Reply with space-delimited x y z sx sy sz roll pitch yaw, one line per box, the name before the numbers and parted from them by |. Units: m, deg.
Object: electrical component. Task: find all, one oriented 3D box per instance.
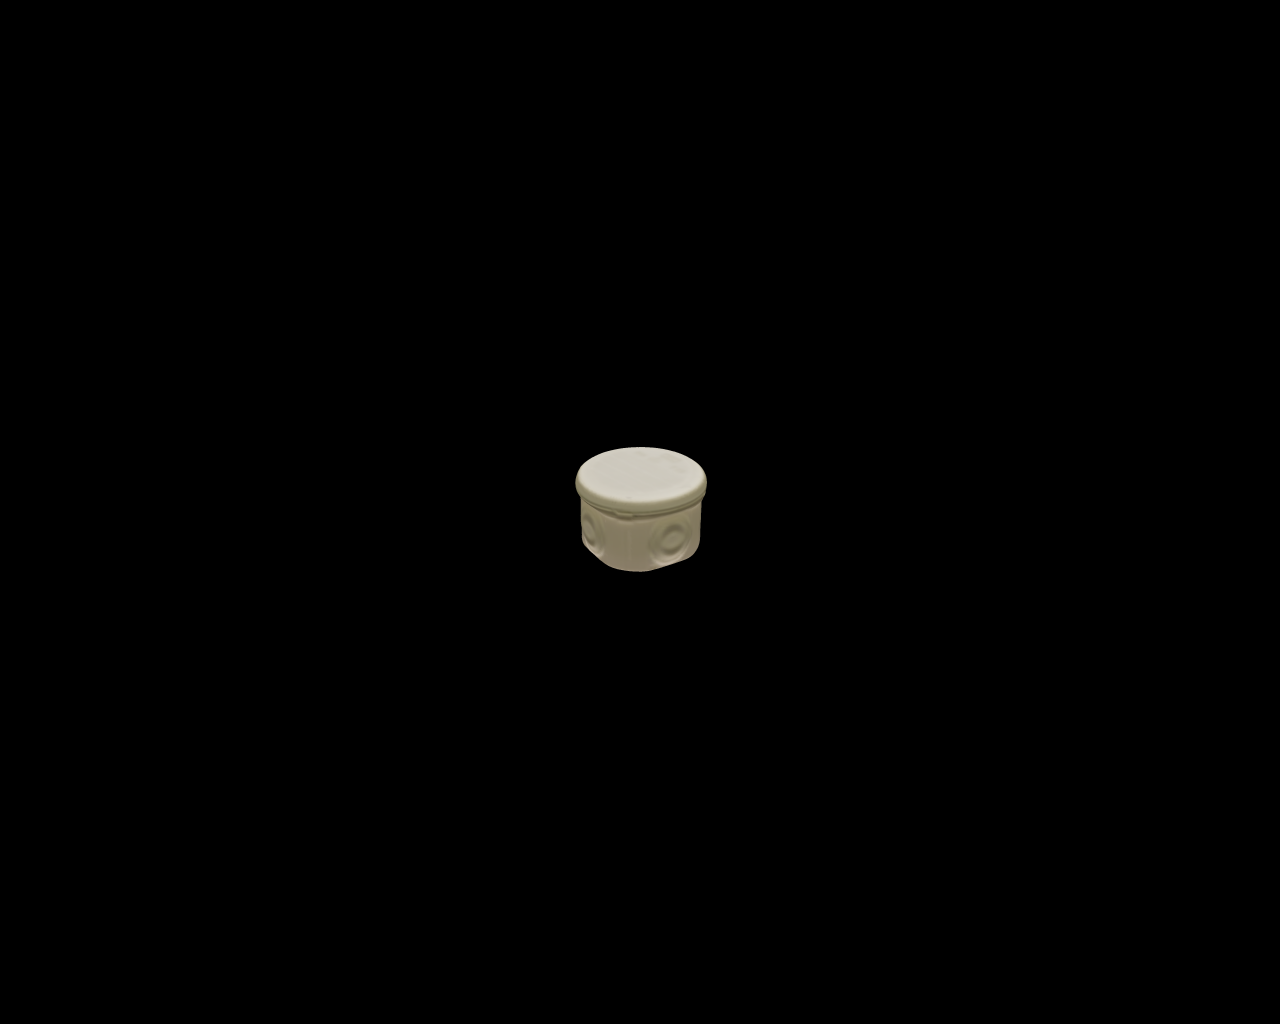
electrical component | 0.001 -0.003 0.650 0.080 0.050 0.080 0 28 0
